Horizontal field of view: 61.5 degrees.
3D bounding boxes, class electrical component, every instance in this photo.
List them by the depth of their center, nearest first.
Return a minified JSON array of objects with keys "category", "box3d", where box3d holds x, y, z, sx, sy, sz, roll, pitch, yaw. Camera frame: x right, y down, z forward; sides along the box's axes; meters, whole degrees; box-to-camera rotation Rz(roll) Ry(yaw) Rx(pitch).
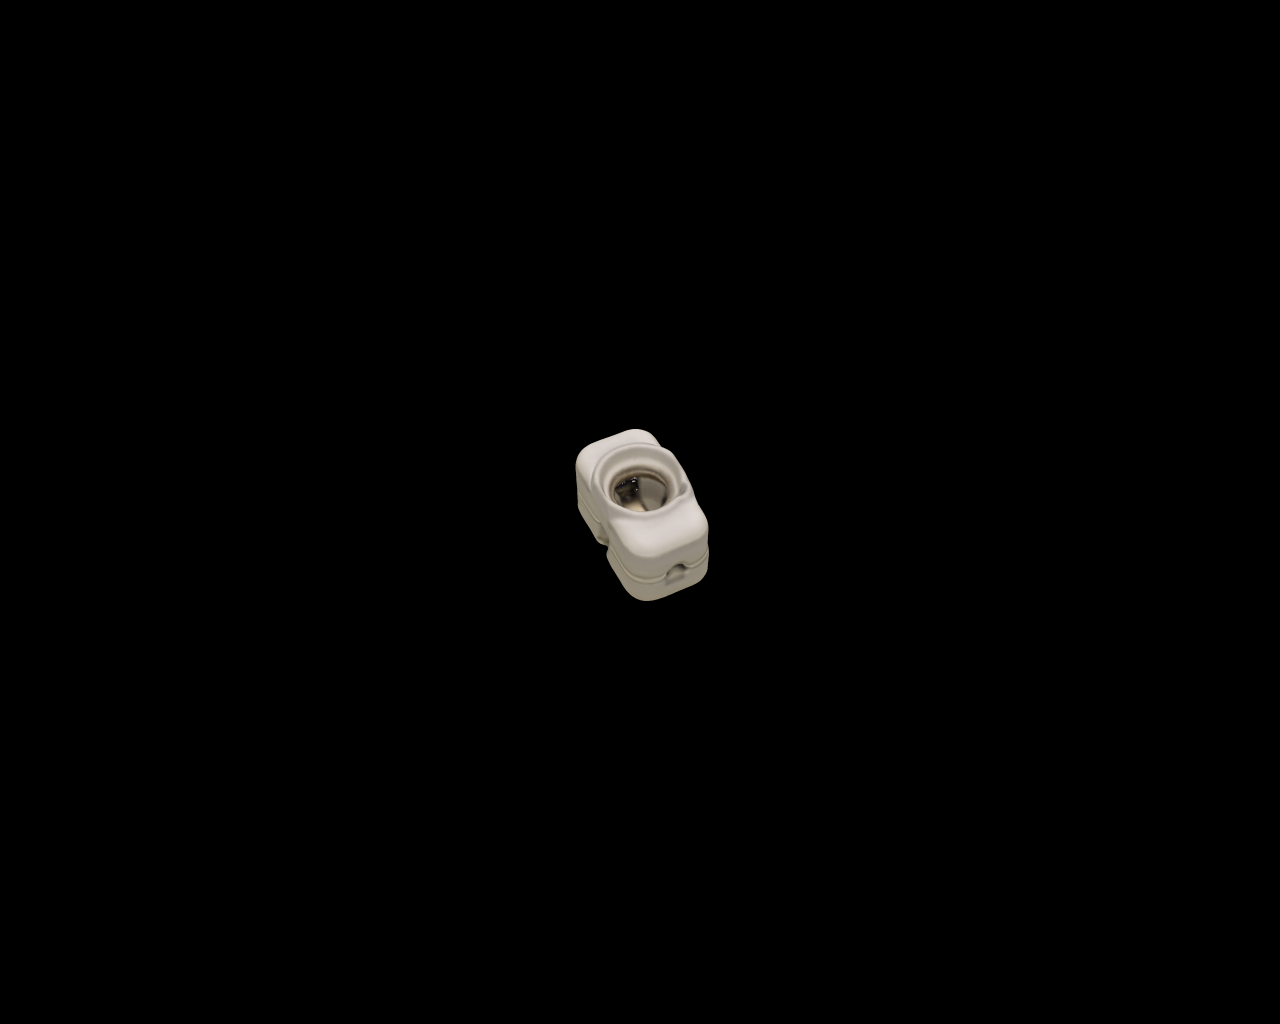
[{"category":"electrical component","box3d":[0.001,-0.003,0.650,0.054,0.095,0.059,-21,-36,-16]}]
